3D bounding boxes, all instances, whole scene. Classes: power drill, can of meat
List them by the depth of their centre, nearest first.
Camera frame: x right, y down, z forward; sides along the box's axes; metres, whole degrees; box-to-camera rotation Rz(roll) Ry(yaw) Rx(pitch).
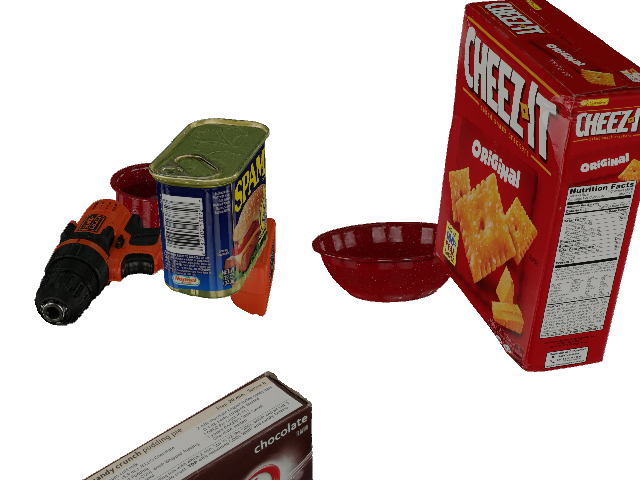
[{"bbox_3d":[-0.068,-0.022,0.692,0.057,0.084,0.102,6,27,12],"label":"can of meat"},{"bbox_3d":[-0.135,0.021,0.912,0.187,0.057,0.184,5,28,2],"label":"power drill"}]

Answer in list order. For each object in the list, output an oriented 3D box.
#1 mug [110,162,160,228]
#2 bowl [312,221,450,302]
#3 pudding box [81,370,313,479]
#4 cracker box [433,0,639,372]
[{"bbox_3d":[-0.175,-0.032,1.132,0.093,0.081,0.117,-1,28,-10],"label":"mug"},{"bbox_3d":[0.073,0.024,1.087,0.162,0.055,0.162,-3,13,1],"label":"bowl"},{"bbox_3d":[-0.055,0.128,0.516,0.113,0.090,0.039,-30,46,-33],"label":"pudding box"},{"bbox_3d":[0.148,-0.040,0.750,0.072,0.214,0.164,-8,34,-16],"label":"cracker box"}]
